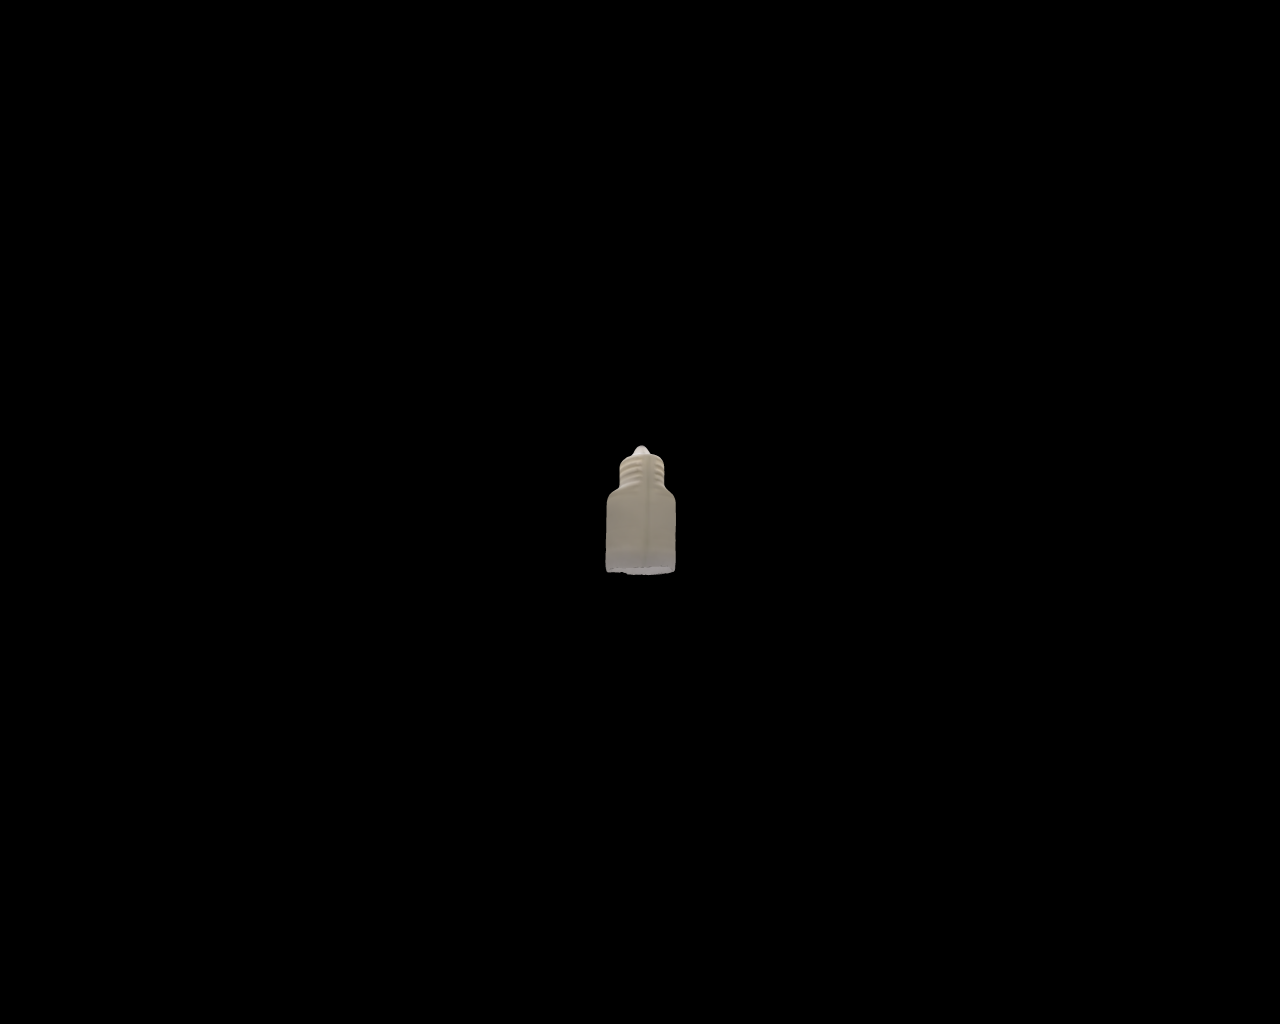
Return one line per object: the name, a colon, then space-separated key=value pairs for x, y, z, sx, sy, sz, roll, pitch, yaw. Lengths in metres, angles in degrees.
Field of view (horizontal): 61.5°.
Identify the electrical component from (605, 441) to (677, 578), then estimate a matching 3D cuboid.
electrical component: x=0.001 y=-0.003 z=0.650 sx=0.043 sy=0.081 sz=0.043 roll=0 pitch=-11 yaw=0
